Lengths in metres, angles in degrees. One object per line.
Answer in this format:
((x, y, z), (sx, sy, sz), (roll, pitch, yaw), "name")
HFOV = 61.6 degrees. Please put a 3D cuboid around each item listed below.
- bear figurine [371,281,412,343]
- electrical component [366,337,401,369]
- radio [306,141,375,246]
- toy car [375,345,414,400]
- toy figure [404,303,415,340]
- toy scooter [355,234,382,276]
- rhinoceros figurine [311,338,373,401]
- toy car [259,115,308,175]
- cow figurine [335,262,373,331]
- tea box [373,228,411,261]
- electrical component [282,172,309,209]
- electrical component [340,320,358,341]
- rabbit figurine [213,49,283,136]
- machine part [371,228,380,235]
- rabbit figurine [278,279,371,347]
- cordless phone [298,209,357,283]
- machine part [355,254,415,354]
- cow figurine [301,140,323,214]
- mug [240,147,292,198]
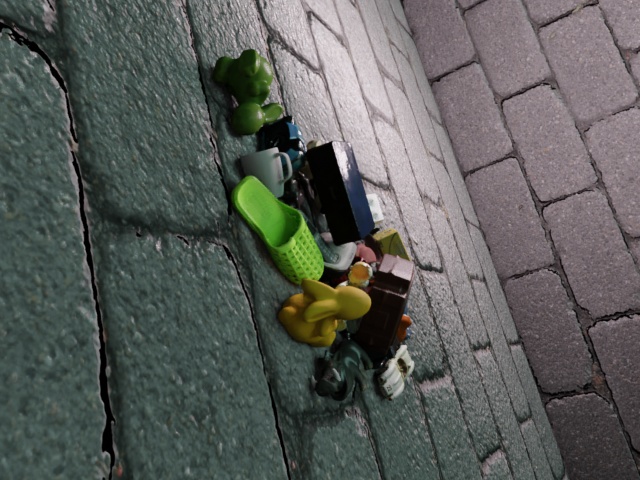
((0.195, 0.184, 1.417), (0.195, 0.132, 0.120), (65, 25, 0), "bear figurine")
((0.147, 0.272, 1.326), (0.119, 0.075, 0.047), (-27, 95, -61), "electrical component")
((0.052, -0.112, 1.245), (0.131, 0.073, 0.229), (-30, 105, -65), "radio")
((0.195, 0.337, 1.379), (0.073, 0.056, 0.202), (65, 26, -4), "toy car")
((0.232, 0.214, 1.542), (0.057, 0.064, 0.154), (101, -14, -66), "toy figure")
((0.119, 0.035, 1.456), (0.184, 0.075, 0.135), (2, 67, -64), "toy scooter")
((0.047, 0.274, 1.137), (0.112, 0.073, 0.190), (65, 26, -8), "rhinoceros figurine")
((-0.081, -0.206, 1.251), (0.102, 0.109, 0.162), (53, 20, -50), "toy car")
((0.072, 0.116, 1.215), (0.068, 0.167, 0.098), (33, 19, 6), "cow figurine")
((0.204, 0.024, 1.560), (0.169, 0.068, 0.098), (-102, 167, -84), "tea box")
((-0.059, -0.115, 1.261), (0.078, 0.045, 0.102), (71, 25, -13), "electrical component")
((0.069, 0.207, 1.286), (0.063, 0.021, 0.094), (28, 45, -52), "electrical component")
((-0.162, -0.308, 1.197), (0.159, 0.121, 0.170), (23, 68, -64), "rabbit figurine")
((0.149, -0.083, 1.642), (0.084, 0.039, 0.139), (30, 43, -58), "machine part")
((0.012, 0.130, 1.076), (0.162, 0.173, 0.122), (39, 42, -50), "rabbit figurine")
((-0.002, -0.004, 1.257), (0.184, 0.089, 0.147), (55, 29, -14), "cordless phone")
((0.155, 0.147, 1.252), (0.201, 0.087, 0.200), (-53, 158, -71), "machine part")
((0.005, -0.157, 1.362), (0.085, 0.127, 0.194), (-56, 135, -66), "cow figurine")
((-0.107, -0.139, 1.146), (0.081, 0.110, 0.107), (-41, 121, -64), "mug")
